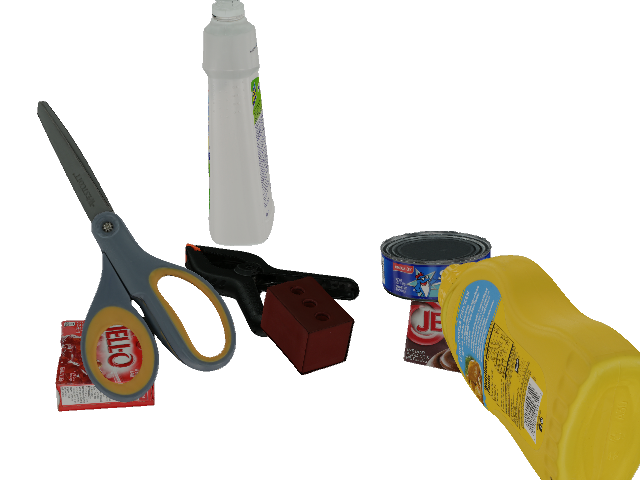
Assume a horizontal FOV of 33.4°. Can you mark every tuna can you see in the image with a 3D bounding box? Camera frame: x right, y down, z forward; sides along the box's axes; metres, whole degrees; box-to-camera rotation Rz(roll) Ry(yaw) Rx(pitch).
[{"bbox_3d":[0.090,0.020,0.830,0.086,0.034,0.086,-2,15,1],"label":"tuna can"}]

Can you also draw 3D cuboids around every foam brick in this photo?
[{"bbox_3d":[-0.013,0.079,1.000,0.052,0.051,0.078,-14,39,-31],"label":"foam brick"}]

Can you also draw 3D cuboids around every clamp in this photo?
[{"bbox_3d":[-0.084,0.049,1.206,0.210,0.036,0.164,18,24,29],"label":"clamp"}]

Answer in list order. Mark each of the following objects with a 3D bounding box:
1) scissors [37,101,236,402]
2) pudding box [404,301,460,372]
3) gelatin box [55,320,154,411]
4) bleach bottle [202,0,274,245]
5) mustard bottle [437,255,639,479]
[{"bbox_3d":[-0.134,0.012,0.627,0.096,0.202,0.016,-43,-14,-15],"label":"scissors"},{"bbox_3d":[0.149,0.091,1.123,0.113,0.090,0.039,10,21,12],"label":"pudding box"},{"bbox_3d":[-0.167,0.095,0.838,0.073,0.030,0.089,-2,29,-8],"label":"gelatin box"},{"bbox_3d":[-0.086,-0.125,1.077,0.068,0.251,0.102,-1,29,1],"label":"bleach bottle"},{"bbox_3d":[0.118,0.063,0.631,0.058,0.096,0.192,-8,27,-17],"label":"mustard bottle"}]
